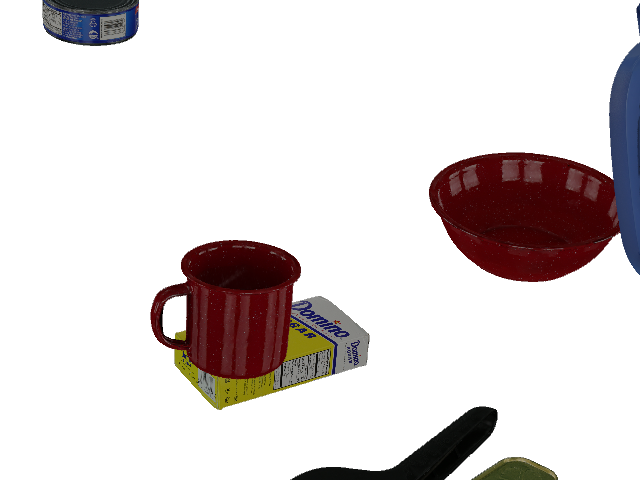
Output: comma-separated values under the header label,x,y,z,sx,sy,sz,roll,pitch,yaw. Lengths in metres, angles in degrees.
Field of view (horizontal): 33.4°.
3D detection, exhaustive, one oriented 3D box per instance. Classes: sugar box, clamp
label,x,y,z,sx,sy,sz,roll,pitch,yaw
sugar box,-0.048,0.109,1.074,0.175,0.048,0.093,-16,33,-30
clamp,0.043,0.167,0.668,0.210,0.036,0.164,-4,28,-3

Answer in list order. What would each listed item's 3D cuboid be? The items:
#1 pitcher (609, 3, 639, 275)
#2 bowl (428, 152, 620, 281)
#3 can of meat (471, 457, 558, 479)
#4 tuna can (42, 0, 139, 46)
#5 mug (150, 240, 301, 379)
label,x,y,z,sx,sy,sz,roll,pitch,yaw
pitcher,0.244,-0.023,0.609,0.149,0.243,0.145,-2,22,16
bowl,0.167,-0.013,0.868,0.162,0.055,0.162,0,31,0
can of meat,0.151,0.243,0.888,0.101,0.084,0.058,-22,27,-37
tuna can,-0.205,-0.205,0.952,0.086,0.034,0.086,5,32,-4
mug,-0.075,0.057,0.833,0.117,0.081,0.093,-7,27,-25
